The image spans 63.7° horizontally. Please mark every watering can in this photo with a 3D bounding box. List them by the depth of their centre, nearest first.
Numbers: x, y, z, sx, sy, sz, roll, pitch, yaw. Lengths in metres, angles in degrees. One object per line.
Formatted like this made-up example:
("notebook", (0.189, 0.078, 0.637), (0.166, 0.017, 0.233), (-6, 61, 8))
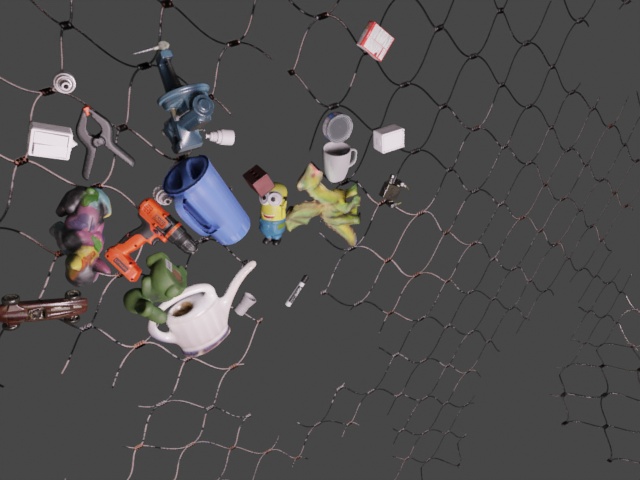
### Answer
("watering can", (-0.318, 0.207, 1.496), (0.350, 0.219, 0.105), (-26, 38, -18))

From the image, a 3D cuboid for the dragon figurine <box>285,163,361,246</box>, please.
("dragon figurine", (0.005, -0.078, 1.555), (0.243, 0.125, 0.400), (-7, -37, -4))
